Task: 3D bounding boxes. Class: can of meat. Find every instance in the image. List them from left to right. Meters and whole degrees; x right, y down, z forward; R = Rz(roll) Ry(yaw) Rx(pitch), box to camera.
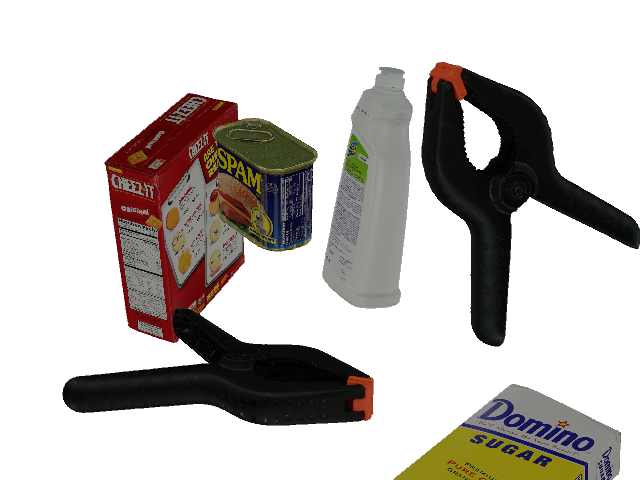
[{"bbox_3d":[-0.049,-0.048,0.929,0.057,0.084,0.102,-20,37,-32],"label":"can of meat"}]

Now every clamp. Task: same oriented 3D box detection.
[{"bbox_3d":[-0.059,0.094,0.784,0.210,0.036,0.164,5,19,15],"label":"clamp"},{"bbox_3d":[0.104,-0.022,0.630,0.120,0.171,0.039,-44,18,-9],"label":"clamp"}]

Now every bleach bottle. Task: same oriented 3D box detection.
[{"bbox_3d":[0.061,-0.060,1.158,0.068,0.251,0.103,-2,22,-28],"label":"bleach bottle"}]

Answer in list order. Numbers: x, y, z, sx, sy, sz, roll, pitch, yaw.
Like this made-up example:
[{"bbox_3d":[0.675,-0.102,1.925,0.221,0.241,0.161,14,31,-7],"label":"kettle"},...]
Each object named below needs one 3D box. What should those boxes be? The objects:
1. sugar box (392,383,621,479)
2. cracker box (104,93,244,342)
[{"bbox_3d":[0.112,0.167,0.709,0.176,0.048,0.093,-33,39,-33],"label":"sugar box"},{"bbox_3d":[-0.150,-0.025,1.142,0.072,0.214,0.164,14,38,20],"label":"cracker box"}]
